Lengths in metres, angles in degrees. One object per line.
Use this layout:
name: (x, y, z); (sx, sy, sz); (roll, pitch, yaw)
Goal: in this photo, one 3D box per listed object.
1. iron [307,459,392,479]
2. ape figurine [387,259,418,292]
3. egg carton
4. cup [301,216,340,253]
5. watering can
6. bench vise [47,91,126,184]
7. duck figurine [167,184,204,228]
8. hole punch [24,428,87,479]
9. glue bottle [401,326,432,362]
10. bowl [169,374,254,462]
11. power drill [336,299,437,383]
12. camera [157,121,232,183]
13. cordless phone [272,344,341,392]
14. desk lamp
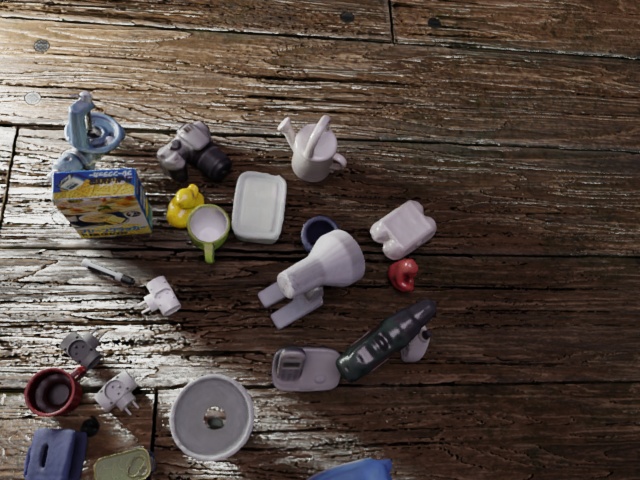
iron: (0.036, 0.506, 1.110); (0.258, 0.141, 0.118); (-11, 72, -11)
ape figurine: (0.197, 0.073, 1.312); (0.076, 0.092, 0.078); (32, 70, 5)
egg carton: (0.199, -0.023, 1.359); (0.150, 0.069, 0.107); (-35, 78, -17)
cup: (0.012, 0.005, 1.311); (0.118, 0.095, 0.092); (8, 70, -4)
watering can: (-0.018, -0.222, 1.335); (0.173, 0.194, 0.101); (10, 69, -4)
bench vise: (-0.513, -0.213, 1.253); (0.121, 0.219, 0.207); (16, 69, -1)
duck figurine: (-0.309, -0.082, 1.305); (0.077, 0.086, 0.105); (32, 70, 5)
hole punch: (-0.512, 0.418, 1.096); (0.101, 0.091, 0.108); (4, 70, -6)
glue bottle: (0.208, 0.212, 1.220); (0.037, 0.173, 0.078); (-1, 70, -7)
bowl: (-0.217, 0.362, 1.164); (0.167, 0.074, 0.167); (2, 70, -6)
power drill: (0.127, 0.214, 1.190); (0.230, 0.208, 0.075); (-35, 78, -17)
camera: (-0.286, -0.195, 1.340); (0.136, 0.101, 0.143); (40, 71, 8)
cordless phone: (-0.023, 0.254, 1.169); (0.147, 0.185, 0.094); (-1, 70, -7)
desk lamp: (-0.019, 0.085, 1.215); (0.203, 0.213, 0.118); (-30, 77, -16)
